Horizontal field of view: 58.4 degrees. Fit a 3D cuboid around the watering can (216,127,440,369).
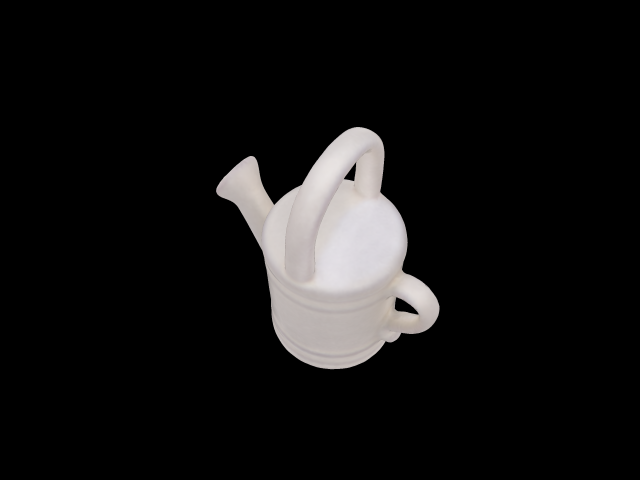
[{"bbox_3d":[0.002,0.003,0.399,0.172,0.194,0.101,12,55,9],"label":"watering can"}]
